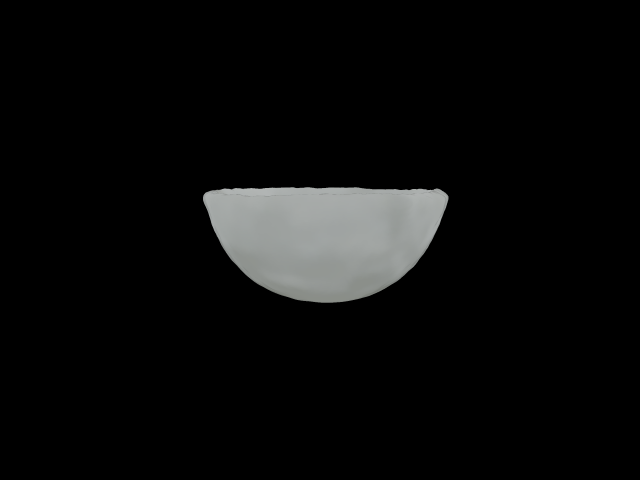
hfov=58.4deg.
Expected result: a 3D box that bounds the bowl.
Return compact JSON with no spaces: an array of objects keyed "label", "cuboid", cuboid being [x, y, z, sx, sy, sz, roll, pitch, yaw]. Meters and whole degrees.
[{"label":"bowl","cuboid":[0.004,0.001,0.400,0.167,0.075,0.167,0,7,0]}]
